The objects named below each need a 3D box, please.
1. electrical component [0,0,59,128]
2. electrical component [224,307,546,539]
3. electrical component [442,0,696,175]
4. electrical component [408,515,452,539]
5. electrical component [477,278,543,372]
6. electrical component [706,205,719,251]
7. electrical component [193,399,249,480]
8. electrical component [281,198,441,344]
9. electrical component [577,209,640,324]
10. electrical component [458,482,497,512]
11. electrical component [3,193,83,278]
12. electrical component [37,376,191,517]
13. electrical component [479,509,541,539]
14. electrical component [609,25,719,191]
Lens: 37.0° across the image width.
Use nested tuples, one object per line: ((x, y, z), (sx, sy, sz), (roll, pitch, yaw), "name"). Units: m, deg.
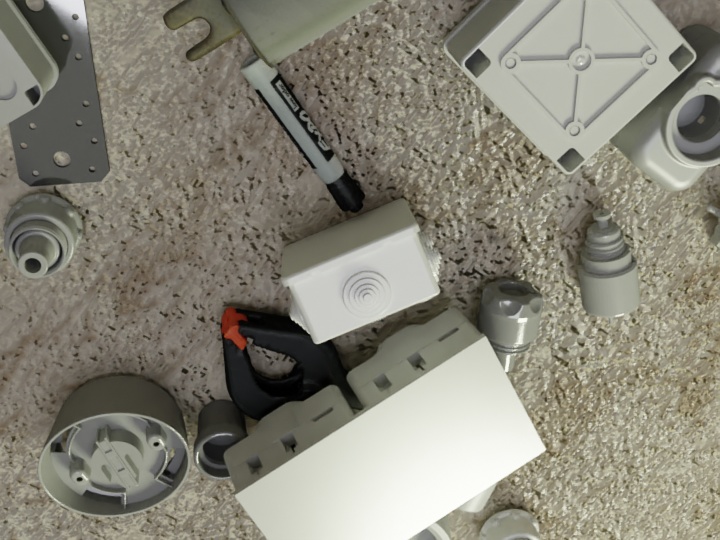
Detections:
((-0.232, -0.131, 0.601), (0.078, 0.057, 0.113), (-28, 116, 8), "electrical component")
((0.015, 0.120, 0.724), (0.186, 0.060, 0.105), (-32, 118, -4), "electrical component")
((0.127, -0.135, 0.657), (0.109, 0.056, 0.109), (-44, 114, 13), "electrical component")
((0.019, 0.209, 0.805), (0.108, 0.060, 0.108), (-4, 116, -7), "electrical component")
((0.102, 0.040, 0.746), (0.043, 0.043, 0.062), (1, 117, -9), "electrical component")
((0.264, -0.022, 0.718), (0.076, 0.083, 0.047), (26, 109, -19), "electrical component")
((-0.096, 0.117, 0.751), (0.040, 0.046, 0.040), (-3, 116, -7), "electrical component")
((0.000, 0.000, 0.681), (0.100, 0.099, 0.048), (-22, 104, 3), "electrical component")
((0.169, -0.004, 0.736), (0.040, 0.040, 0.078), (-14, 117, -2), "electrical component")
((0.087, 0.142, 0.794), (0.040, 0.040, 0.078), (19, 111, -17), "electrical component")
((-0.197, -0.016, 0.662), (0.048, 0.062, 0.048), (-3, 116, -7), "electrical component")
((-0.165, 0.123, 0.733), (0.099, 0.064, 0.099), (-3, 116, -7), "electrical component")
((0.121, 0.218, 0.824), (0.048, 0.062, 0.048), (-3, 116, -7), "electrical component")
((0.210, -0.102, 0.684), (0.054, 0.059, 0.095), (32, 107, -21), "electrical component")
